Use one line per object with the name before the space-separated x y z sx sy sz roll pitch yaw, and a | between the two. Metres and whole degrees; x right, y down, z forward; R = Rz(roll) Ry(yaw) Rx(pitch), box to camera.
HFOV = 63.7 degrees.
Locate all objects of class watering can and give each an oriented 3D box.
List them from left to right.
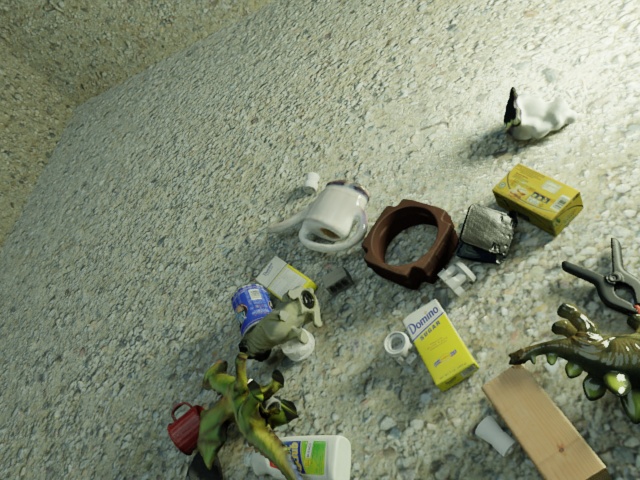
watering can | 0.004 -0.074 1.468 0.349 0.102 0.228 13 63 41

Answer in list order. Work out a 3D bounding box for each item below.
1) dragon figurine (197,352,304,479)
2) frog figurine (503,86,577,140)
dragon figurine | -0.181 0.418 1.157 0.240 0.121 0.419 -46 42 17
frog figurine | 0.555 -0.312 1.302 0.159 0.120 0.141 7 43 -3
